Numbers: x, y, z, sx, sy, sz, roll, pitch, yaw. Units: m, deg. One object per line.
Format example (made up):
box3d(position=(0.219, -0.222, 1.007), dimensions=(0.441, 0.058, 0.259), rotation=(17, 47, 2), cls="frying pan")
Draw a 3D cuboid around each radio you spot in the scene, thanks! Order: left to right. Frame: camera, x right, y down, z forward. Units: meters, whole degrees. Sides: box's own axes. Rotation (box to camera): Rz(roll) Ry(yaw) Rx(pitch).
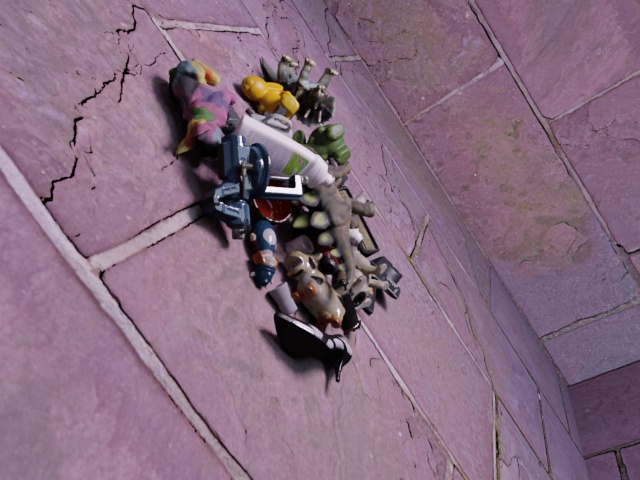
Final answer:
box3d(position=(0.082, -0.047, 1.608), dimensions=(0.229, 0.073, 0.131), rotation=(62, 24, 8), cls="radio")

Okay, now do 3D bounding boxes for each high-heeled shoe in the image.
box3d(position=(-0.010, 0.198, 1.150), dimensions=(0.248, 0.086, 0.145), rotation=(52, 22, -26), cls="high-heeled shoe")

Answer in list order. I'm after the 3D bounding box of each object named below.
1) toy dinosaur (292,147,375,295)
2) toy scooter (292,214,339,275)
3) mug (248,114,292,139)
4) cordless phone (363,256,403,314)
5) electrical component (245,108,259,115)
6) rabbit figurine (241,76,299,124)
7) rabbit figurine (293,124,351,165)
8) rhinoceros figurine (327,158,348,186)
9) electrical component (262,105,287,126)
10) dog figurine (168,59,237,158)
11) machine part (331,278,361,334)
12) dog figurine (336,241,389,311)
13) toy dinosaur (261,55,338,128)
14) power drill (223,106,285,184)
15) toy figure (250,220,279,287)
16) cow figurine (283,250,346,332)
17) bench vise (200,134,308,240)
box3d(position=(0.024, -0.070, 1.309), dimensions=(0.198, 0.105, 0.472), rotation=(-3, 51, -30), cls="toy dinosaur")
box3d(position=(-0.003, -0.004, 1.399), dimensions=(0.183, 0.075, 0.135), rotation=(55, 24, -15), cls="toy scooter")
box3d(position=(-0.124, -0.252, 1.257), dimensions=(0.107, 0.109, 0.081), rotation=(22, 53, -27), cls="mug")
box3d(position=(0.174, 0.154, 1.575), dimensions=(0.146, 0.089, 0.184), rotation=(44, 39, -31), cls="cordless phone")
box3d(position=(-0.151, -0.305, 1.383), dimensions=(0.094, 0.021, 0.063), rotation=(36, 4, -19), cls="electrical component")
box3d(position=(-0.146, -0.409, 1.545), dimensions=(0.173, 0.122, 0.162), rotation=(37, 25, -10), cls="rabbit figurine")
box3d(position=(-0.021, -0.279, 1.600), dimensions=(0.159, 0.170, 0.121), rotation=(39, -27, 46), cls="rabbit figurine")
box3d(position=(0.025, -0.201, 1.691), dimensions=(0.190, 0.073, 0.112), rotation=(-12, 84, -67), cls="rhinoceros figurine")
box3d(position=(-0.134, -0.311, 1.458), dimensions=(0.075, 0.048, 0.119), rotation=(30, 56, -16), cls="electrical component")
box3d(position=(-0.269, -0.274, 1.161), dimensions=(0.191, 0.108, 0.219), rotation=(45, 32, -24), cls="dog figurine")
box3d(position=(0.056, 0.167, 1.328), dimensions=(0.138, 0.084, 0.039), rotation=(61, -5, -17), cls="machine part")
box3d(position=(0.066, 0.087, 1.437), dimensions=(0.172, 0.121, 0.191), rotation=(-30, 46, -30), cls="dog figurine")
box3d(position=(-0.078, -0.465, 1.679), dimensions=(0.131, 0.192, 0.405), rotation=(14, 8, -43), cls="toy dinosaur")
box3d(position=(-0.166, -0.233, 1.343), dimensions=(0.207, 0.086, 0.232), rotation=(31, 36, -54), cls="power drill")
box3d(position=(-0.122, 0.028, 1.160), dimensions=(0.064, 0.057, 0.154), rotation=(2, 52, -16), cls="toy figure")
box3d(position=(-0.012, 0.106, 1.244), dimensions=(0.195, 0.085, 0.127), rotation=(52, 31, -9), cls="cow figurine")
box3d(position=(-0.126, -0.109, 1.134), dimensions=(0.240, 0.129, 0.223), rotation=(0, 73, -35), cls="bench vise")
